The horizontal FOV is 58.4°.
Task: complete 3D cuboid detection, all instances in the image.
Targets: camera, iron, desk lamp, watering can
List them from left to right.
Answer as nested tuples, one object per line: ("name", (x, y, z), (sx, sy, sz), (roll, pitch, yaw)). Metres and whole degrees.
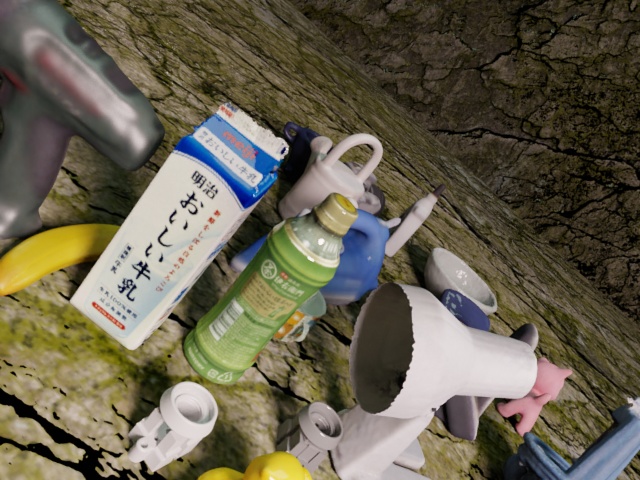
("iron", (0.007, 0.003, 0.801), (0.259, 0.141, 0.118), (11, 37, -51))
("watering can", (0.021, -0.103, 0.944), (0.172, 0.194, 0.101), (50, 24, 20))
("camera", (0.080, -0.086, 1.128), (0.137, 0.100, 0.143), (18, 32, -43))
("desk lamp", (0.097, 0.157, 0.572), (0.204, 0.213, 0.117), (28, 26, -28))

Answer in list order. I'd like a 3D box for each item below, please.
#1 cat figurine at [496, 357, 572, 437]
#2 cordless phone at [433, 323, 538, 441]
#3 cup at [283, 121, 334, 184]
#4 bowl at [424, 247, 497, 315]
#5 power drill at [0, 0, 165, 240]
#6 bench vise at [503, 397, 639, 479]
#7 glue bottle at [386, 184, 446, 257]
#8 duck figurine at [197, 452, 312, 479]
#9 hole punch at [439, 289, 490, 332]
("cat figurine", (0.362, 0.249, 0.949), (0.067, 0.117, 0.128), (45, 23, 11))
("cordless phone", (0.235, 0.174, 0.796), (0.094, 0.185, 0.148), (40, 23, -3))
("cup", (-0.036, -0.158, 1.082), (0.118, 0.095, 0.092), (37, 23, -9))
("bowl", (0.259, 0.097, 1.116), (0.168, 0.074, 0.167), (34, 24, -17))
("power drill", (-0.263, -0.111, 0.494), (0.230, 0.208, 0.075), (34, 24, -16))
("bench vise", (0.306, 0.288, 0.658), (0.122, 0.219, 0.207), (34, 23, -15))
("glue bottle", (0.185, -0.045, 1.126), (0.037, 0.173, 0.078), (38, 23, -8))
("duck figurine", (-0.051, 0.195, 0.434), (0.105, 0.086, 0.077), (16, 33, -46))
("hole punch", (0.225, 0.152, 0.942), (0.109, 0.091, 0.101), (37, 23, -11))
